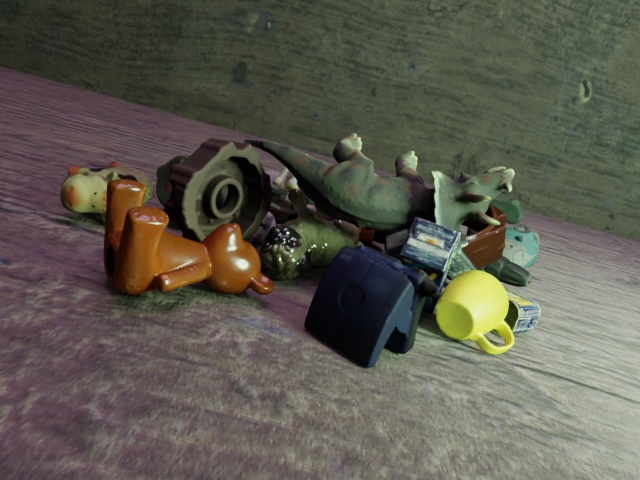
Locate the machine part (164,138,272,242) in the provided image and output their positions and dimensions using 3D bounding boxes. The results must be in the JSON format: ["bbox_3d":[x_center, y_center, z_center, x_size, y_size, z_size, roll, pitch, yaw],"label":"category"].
[{"bbox_3d":[-0.152,-0.066,0.822,0.056,0.179,0.179,21,15,36],"label":"machine part"}]

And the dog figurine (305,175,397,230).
[{"bbox_3d":[0.097,-0.084,1.021,0.219,0.108,0.191,-3,32,41],"label":"dog figurine"}]

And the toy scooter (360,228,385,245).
[{"bbox_3d":[0.078,-0.042,1.182,0.135,0.075,0.184,11,14,2],"label":"toy scooter"}]

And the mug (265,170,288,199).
[{"bbox_3d":[-0.135,-0.105,1.204,0.110,0.080,0.107,-7,16,13],"label":"mug"}]

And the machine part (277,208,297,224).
[{"bbox_3d":[-0.066,-0.058,1.167,0.084,0.039,0.139,28,16,25],"label":"machine part"}]

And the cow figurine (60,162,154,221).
[{"bbox_3d":[-0.338,-0.076,0.862,0.127,0.085,0.195,12,12,13],"label":"cow figurine"}]

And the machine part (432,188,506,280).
[{"bbox_3d":[0.252,-0.022,1.077,0.201,0.087,0.202,-21,37,-21],"label":"machine part"}]

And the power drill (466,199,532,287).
[{"bbox_3d":[0.369,0.000,1.161,0.232,0.207,0.085,15,-33,34],"label":"power drill"}]

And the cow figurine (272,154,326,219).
[{"bbox_3d":[-0.014,-0.096,1.116,0.068,0.098,0.167,11,-29,47],"label":"cow figurine"}]

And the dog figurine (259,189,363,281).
[{"bbox_3d":[-0.007,0.019,0.846,0.172,0.121,0.191,11,28,-3],"label":"dog figurine"}]

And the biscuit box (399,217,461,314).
[{"bbox_3d":[0.146,0.042,0.749,0.063,0.059,0.202,21,-18,15],"label":"biscuit box"}]

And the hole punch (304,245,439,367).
[{"bbox_3d":[0.052,0.075,0.629,0.092,0.115,0.142,-10,27,-43],"label":"hole punch"}]

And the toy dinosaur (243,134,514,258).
[{"bbox_3d":[0.077,-0.071,0.807,0.405,0.131,0.192,7,24,-5],"label":"toy dinosaur"}]

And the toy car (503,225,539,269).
[{"bbox_3d":[0.416,0.024,1.235,0.162,0.109,0.103,11,29,20],"label":"toy car"}]

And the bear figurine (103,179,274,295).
[{"bbox_3d":[-0.148,0.008,0.642,0.196,0.131,0.120,-1,28,-32],"label":"bear figurine"}]

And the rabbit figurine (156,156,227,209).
[{"bbox_3d":[-0.211,-0.073,0.981,0.159,0.121,0.170,19,-6,44],"label":"rabbit figurine"}]

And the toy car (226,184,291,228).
[{"bbox_3d":[-0.154,-0.084,1.066,0.202,0.089,0.053,21,14,16],"label":"toy car"}]

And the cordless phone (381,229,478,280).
[{"bbox_3d":[0.205,0.046,0.955,0.184,0.147,0.089,45,37,-35],"label":"cordless phone"}]
